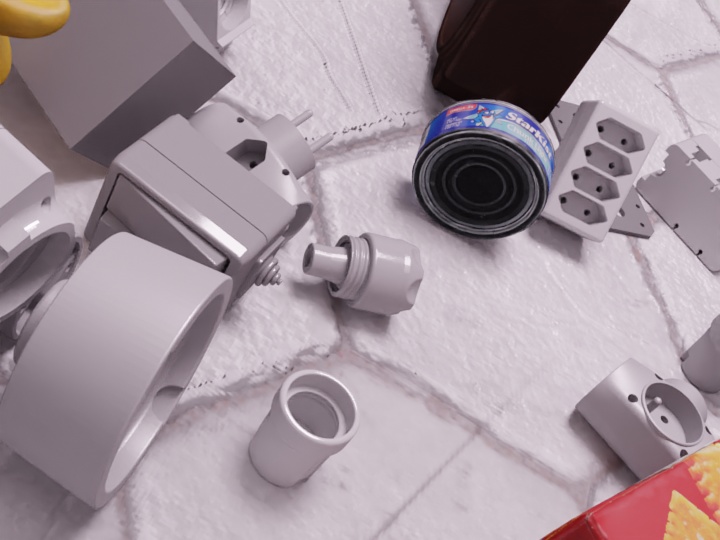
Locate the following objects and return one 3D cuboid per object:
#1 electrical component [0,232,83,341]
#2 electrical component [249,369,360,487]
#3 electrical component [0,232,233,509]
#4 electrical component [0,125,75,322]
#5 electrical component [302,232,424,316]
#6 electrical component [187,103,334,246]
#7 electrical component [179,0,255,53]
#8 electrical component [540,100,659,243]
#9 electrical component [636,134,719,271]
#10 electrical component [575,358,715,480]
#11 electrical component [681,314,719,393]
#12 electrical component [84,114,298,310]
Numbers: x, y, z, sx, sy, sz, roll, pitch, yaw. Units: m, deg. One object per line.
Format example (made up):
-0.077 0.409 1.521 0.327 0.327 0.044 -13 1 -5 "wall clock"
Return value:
-0.159 -0.004 0.480 0.047 0.055 0.055 31 42 0 "electrical component"
-0.027 0.075 0.499 0.040 0.046 0.040 18 44 -19 "electrical component"
-0.105 0.036 0.442 0.060 0.108 0.108 29 42 2 "electrical component"
-0.180 0.014 0.385 0.062 0.089 0.150 42 65 6 "electrical component"
0.000 0.000 0.589 0.062 0.043 0.043 13 46 -21 "electrical component"
-0.052 -0.060 0.596 0.079 0.043 0.077 -37 75 -15 "electrical component"
-0.101 -0.173 0.663 0.064 0.081 0.042 20 38 17 "electrical component"
0.153 -0.069 0.737 0.047 0.083 0.075 26 4 -10 "electrical component"
0.263 -0.052 0.804 0.056 0.050 0.089 -21 66 -43 "electrical component"
0.176 0.087 0.624 0.079 0.044 0.077 -25 68 -45 "electrical component"
0.235 0.053 0.692 0.040 0.046 0.040 18 44 -19 "electrical component"
-0.082 -0.018 0.536 0.096 0.061 0.061 38 44 2 "electrical component"
